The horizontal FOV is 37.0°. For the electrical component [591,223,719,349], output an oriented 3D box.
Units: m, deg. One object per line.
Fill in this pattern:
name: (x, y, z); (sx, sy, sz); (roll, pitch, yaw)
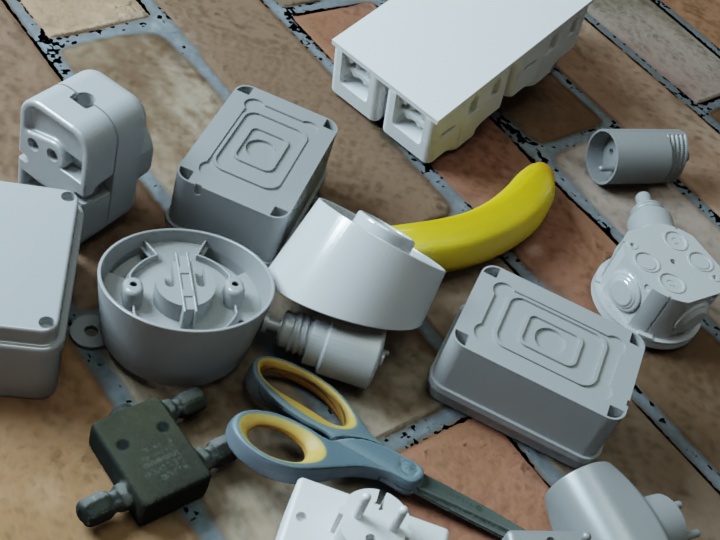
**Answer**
electrical component: (0.206, 0.011, 0.743); (0.080, 0.051, 0.080); (10, 46, -11)

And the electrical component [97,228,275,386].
electrical component: (-0.102, 0.017, 0.618); (0.099, 0.064, 0.099); (10, 46, -11)

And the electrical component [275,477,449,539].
electrical component: (0.003, 0.135, 0.536); (0.083, 0.075, 0.047); (20, 45, -1)

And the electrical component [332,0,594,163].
electrical component: (0.079, -0.175, 0.840); (0.105, 0.060, 0.186); (41, 63, 19)

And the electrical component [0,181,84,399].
electrical component: (-0.199, 0.008, 0.596); (0.078, 0.057, 0.113); (7, 46, -13)

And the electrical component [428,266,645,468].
electrical component: (0.107, 0.059, 0.658); (0.113, 0.057, 0.078); (26, 46, 6)

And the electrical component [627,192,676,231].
electrical component: (0.216, -0.035, 0.802); (0.035, 0.035, 0.061); (12, 43, -9)

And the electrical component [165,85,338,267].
electrical component: (-0.070, -0.059, 0.705); (0.078, 0.057, 0.113); (23, 45, 2)

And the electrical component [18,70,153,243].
electrical component: (-0.166, -0.070, 0.653); (0.054, 0.095, 0.059); (35, 46, 14)

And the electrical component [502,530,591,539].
electrical component: (0.103, 0.161, 0.546); (0.047, 0.076, 0.065); (5, 47, -16)

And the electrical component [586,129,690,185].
electrical component: (0.225, -0.090, 0.850); (0.081, 0.043, 0.043); (-3, 50, -22)

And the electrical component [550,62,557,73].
electrical component: (0.139, -0.217, 0.937); (0.077, 0.047, 0.065); (14, 46, -6)

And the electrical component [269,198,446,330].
electrical component: (0.000, 0.000, 0.657); (0.099, 0.064, 0.099); (30, 6, -3)

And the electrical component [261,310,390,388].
electrical component: (-0.020, 0.042, 0.640); (0.078, 0.040, 0.040); (18, 45, -3)

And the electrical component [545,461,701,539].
electrical component: (0.155, 0.148, 0.602); (0.079, 0.043, 0.077); (-8, 52, -26)
